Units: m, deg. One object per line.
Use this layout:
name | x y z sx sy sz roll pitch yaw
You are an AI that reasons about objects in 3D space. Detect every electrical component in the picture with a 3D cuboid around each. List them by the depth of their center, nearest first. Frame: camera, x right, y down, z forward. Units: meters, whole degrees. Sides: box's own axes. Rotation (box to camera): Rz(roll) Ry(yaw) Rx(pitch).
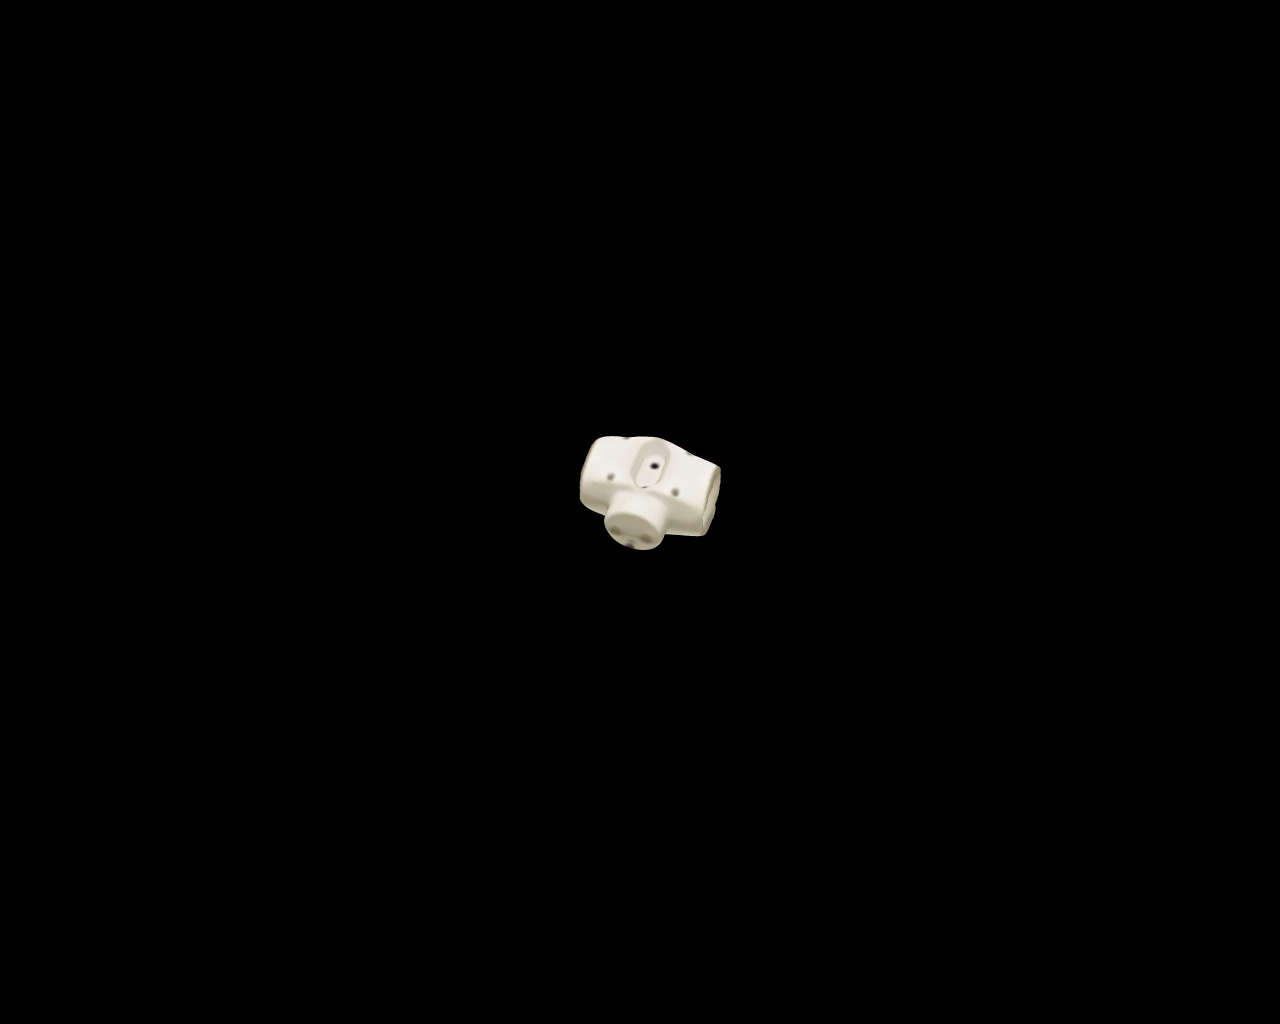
electrical component | 0.001 -0.003 0.650 0.077 0.079 0.043 15 -35 11
